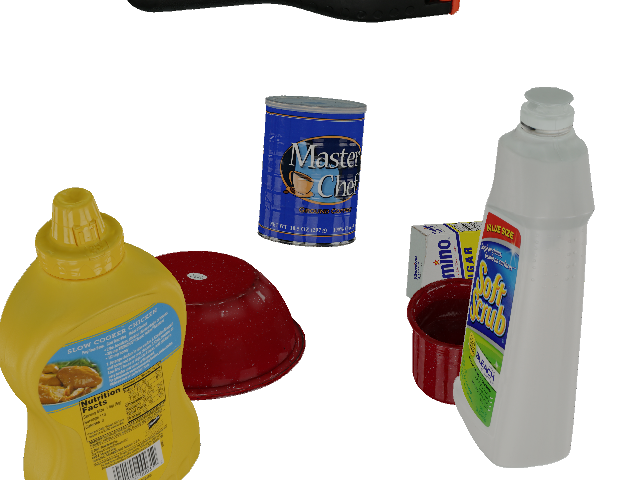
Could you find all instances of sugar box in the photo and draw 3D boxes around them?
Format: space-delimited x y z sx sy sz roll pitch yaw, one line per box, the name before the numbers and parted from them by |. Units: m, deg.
sugar box | 0.194 0.025 1.293 0.176 0.093 0.048 -6 20 -22

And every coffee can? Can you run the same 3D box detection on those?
coffee can | -0.009 -0.073 1.092 0.103 0.140 0.103 4 12 -1

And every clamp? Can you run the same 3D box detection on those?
clamp | -0.015 -0.139 0.555 0.172 0.039 0.120 12 42 15

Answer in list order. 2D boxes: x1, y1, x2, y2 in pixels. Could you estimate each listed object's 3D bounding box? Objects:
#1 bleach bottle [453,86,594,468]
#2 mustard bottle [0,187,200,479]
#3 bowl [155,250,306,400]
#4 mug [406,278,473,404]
bleach bottle | 0.132 0.021 0.687 0.068 0.251 0.102 -6 30 -9
mustard bottle | -0.113 0.058 0.541 0.096 0.192 0.058 -24 42 -29
bowl | -0.090 0.050 0.765 0.162 0.055 0.162 2 23 -1
mug | 0.124 0.087 0.977 0.093 0.081 0.117 -4 39 -1
